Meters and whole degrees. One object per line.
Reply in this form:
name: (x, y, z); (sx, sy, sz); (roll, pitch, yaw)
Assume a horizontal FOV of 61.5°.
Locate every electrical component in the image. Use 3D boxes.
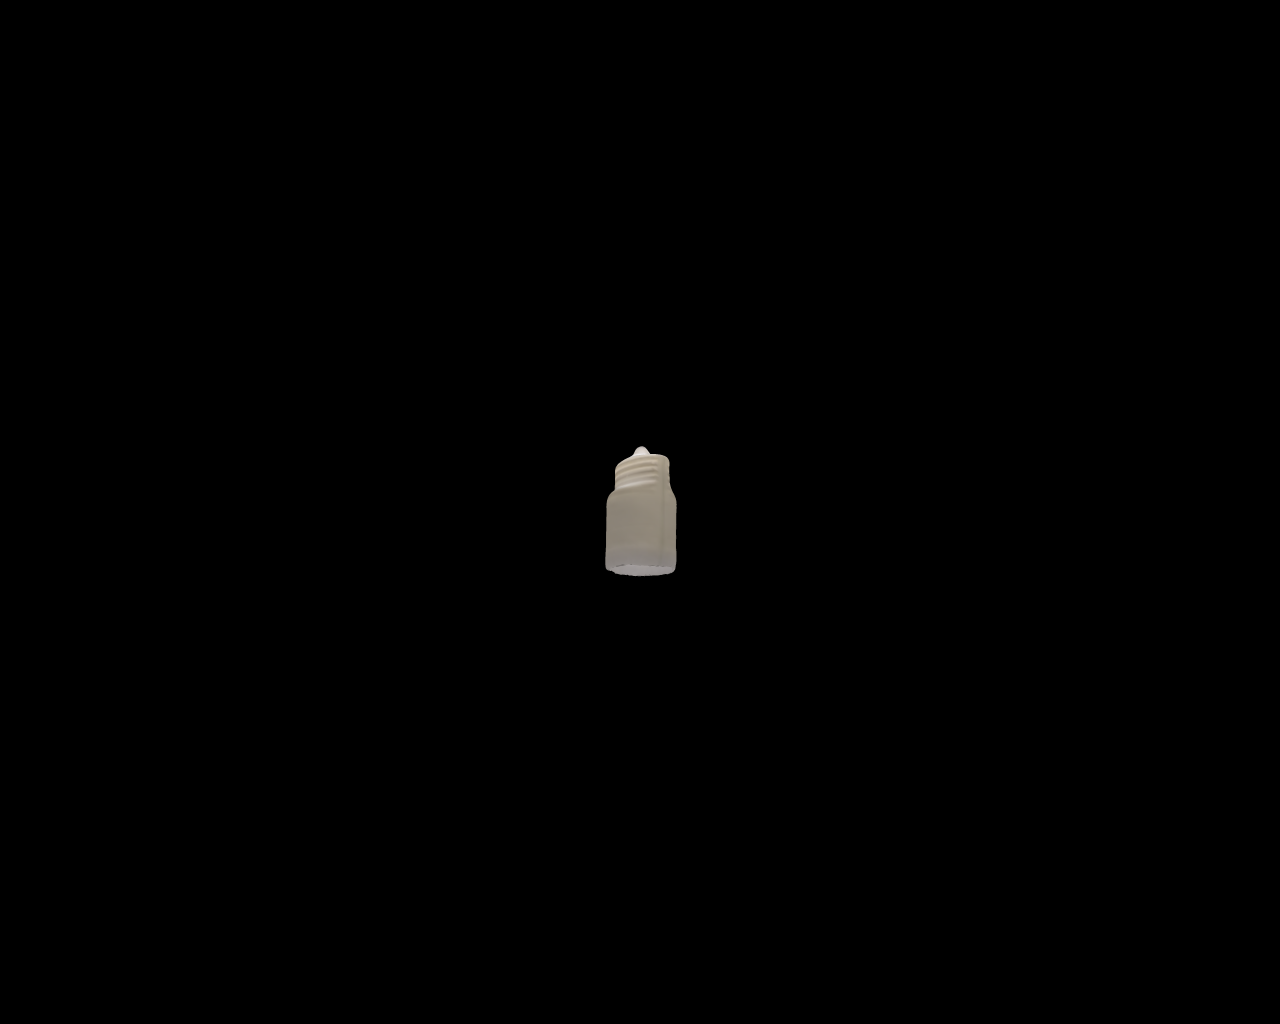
electrical component: (0.001, -0.003, 0.650); (0.043, 0.081, 0.043); (0, -14, 0)
